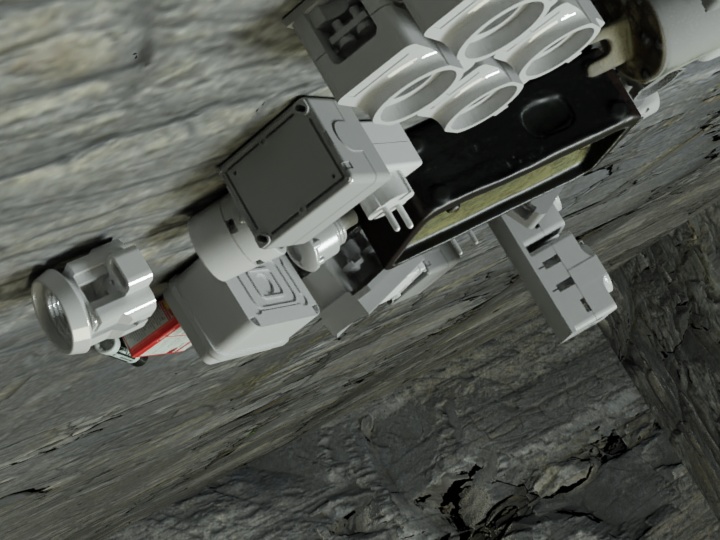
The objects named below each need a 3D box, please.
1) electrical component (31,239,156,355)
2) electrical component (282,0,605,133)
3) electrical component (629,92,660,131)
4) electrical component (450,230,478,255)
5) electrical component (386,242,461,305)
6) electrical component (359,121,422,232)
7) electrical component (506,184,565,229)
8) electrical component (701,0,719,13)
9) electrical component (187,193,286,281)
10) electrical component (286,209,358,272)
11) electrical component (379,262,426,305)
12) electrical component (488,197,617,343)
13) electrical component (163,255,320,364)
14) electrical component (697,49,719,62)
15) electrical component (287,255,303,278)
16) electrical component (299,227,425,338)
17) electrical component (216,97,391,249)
[{"bbox_3d":[-0.172,0.019,0.688,0.057,0.058,0.078,-27,170,-35],"label":"electrical component"},{"bbox_3d":[0.057,-0.132,0.587,0.105,0.060,0.186,-35,169,25],"label":"electrical component"},{"bbox_3d":[0.246,-0.159,1.018,0.077,0.044,0.079,-28,169,-12],"label":"electrical component"},{"bbox_3d":[0.083,-0.050,1.004,0.138,0.073,0.052,-35,169,26],"label":"electrical component"},{"bbox_3d":[0.054,-0.010,1.154,0.061,0.061,0.096,-21,166,-40],"label":"electrical component"},{"bbox_3d":[0.013,-0.061,0.757,0.047,0.076,0.066,-36,169,31],"label":"electrical component"},{"bbox_3d":[0.173,-0.091,1.040,0.089,0.050,0.055,-55,176,-15],"label":"electrical component"},{"bbox_3d":[0.248,-0.217,0.698,0.096,0.061,0.061,-27,169,-17],"label":"electrical component"},{"bbox_3d":[-0.084,-0.024,0.731,0.047,0.055,0.055,-28,170,10],"label":"electrical component"},{"bbox_3d":[-0.030,-0.031,0.876,0.062,0.048,0.048,-33,172,-25],"label":"electrical component"},{"bbox_3d":[0.017,-0.003,1.086,0.062,0.061,0.096,-25,168,-28],"label":"electrical component"},{"bbox_3d":[0.191,-0.024,1.114,0.060,0.186,0.105,-30,170,-1],"label":"electrical component"},{"bbox_3d":[-0.095,0.026,0.871,0.057,0.078,0.113,-38,167,23],"label":"electrical component"},{"bbox_3d":[0.303,-0.216,0.876,0.059,0.053,0.095,-24,168,-27],"label":"electrical component"},{"bbox_3d":[-0.058,0.009,0.992,0.048,0.048,0.062,-25,175,-27],"label":"electrical component"},{"bbox_3d":[0.000,0.000,0.956,0.079,0.063,0.121,-38,-177,35],"label":"electrical component"},{"bbox_3d":[-0.038,-0.057,0.678,0.096,0.061,0.061,-36,168,28],"label":"electrical component"}]
